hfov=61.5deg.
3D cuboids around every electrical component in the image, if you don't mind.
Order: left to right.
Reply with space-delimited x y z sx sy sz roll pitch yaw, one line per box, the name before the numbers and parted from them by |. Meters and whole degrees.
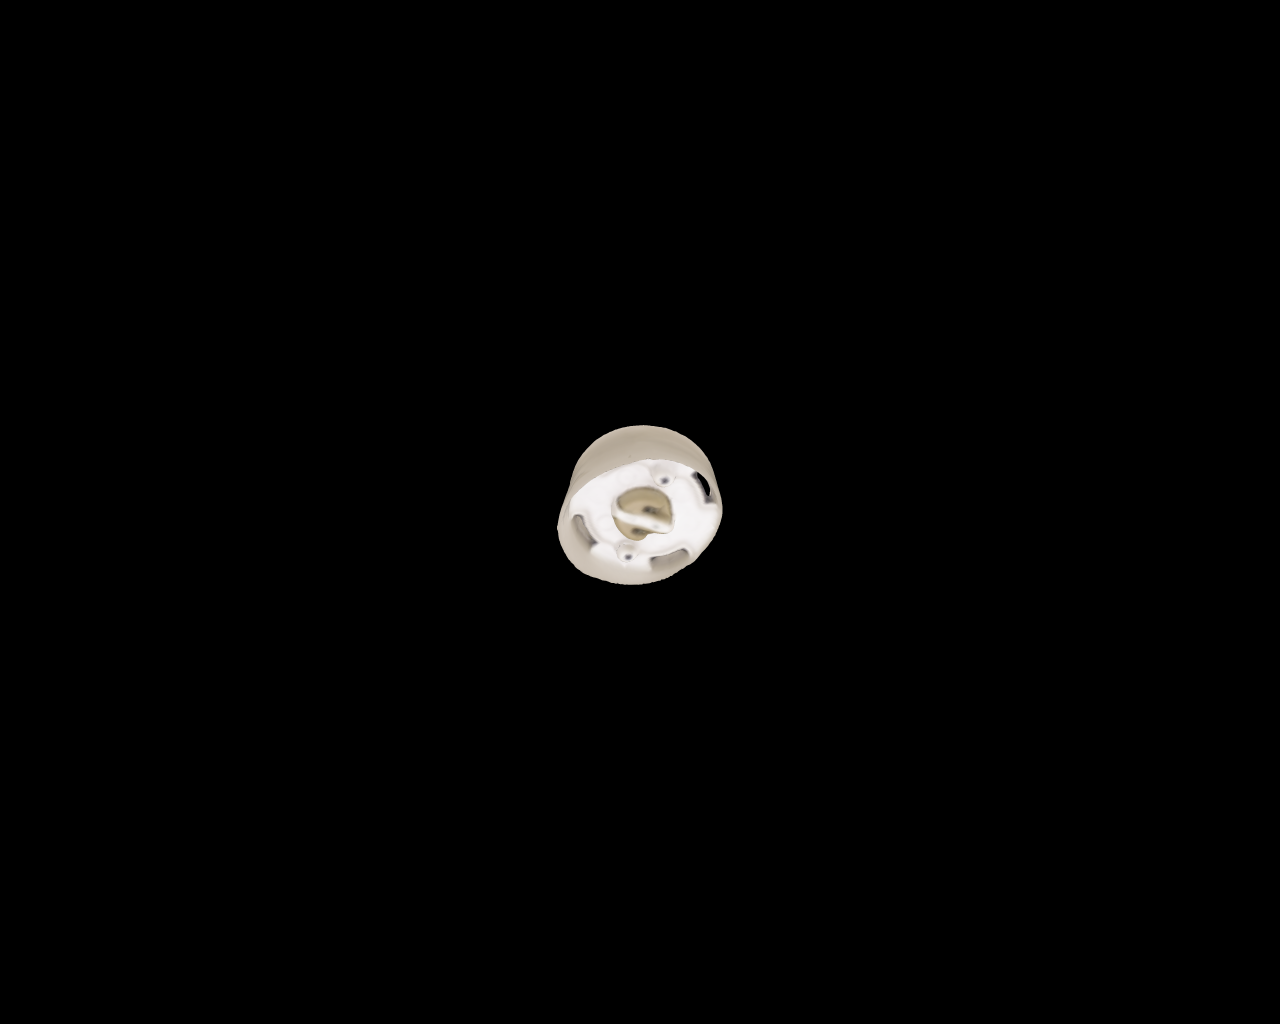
electrical component | 0.001 -0.003 0.650 0.099 0.099 0.064 0 35 0
